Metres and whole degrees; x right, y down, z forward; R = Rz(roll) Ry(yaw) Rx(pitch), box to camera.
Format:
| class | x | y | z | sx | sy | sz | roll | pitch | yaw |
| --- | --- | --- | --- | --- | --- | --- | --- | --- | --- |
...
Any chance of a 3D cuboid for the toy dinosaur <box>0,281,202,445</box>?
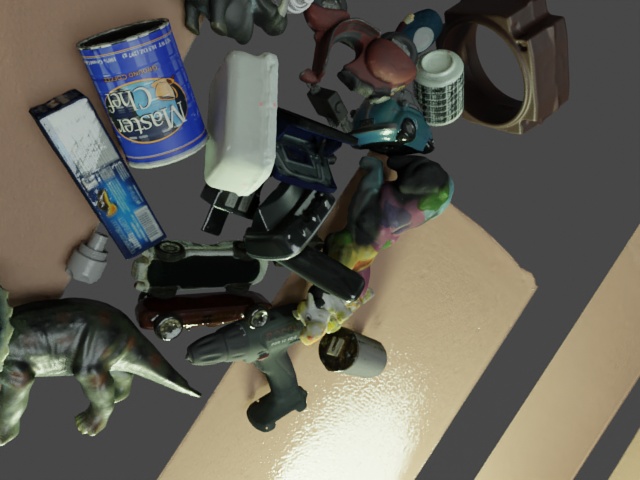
| class | x | y | z | sx | sy | sz | roll | pitch | yaw |
| --- | --- | --- | --- | --- | --- | --- | --- | --- | --- |
| toy dinosaur | -0.320 | 0.136 | 0.670 | 0.404 | 0.131 | 0.192 | 3 | 109 | -44 |

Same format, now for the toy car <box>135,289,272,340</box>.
| class | x | y | z | sx | sy | sz | roll | pitch | yaw |
| --- | --- | --- | --- | --- | --- | --- | --- | --- | --- |
| toy car | -0.165 | 0.103 | 0.779 | 0.202 | 0.089 | 0.053 | 0 | 110 | -38 |

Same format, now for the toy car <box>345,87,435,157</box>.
| class | x | y | z | sx | sy | sz | roll | pitch | yaw |
| --- | --- | --- | --- | --- | --- | --- | --- | --- | --- |
| toy car | 0.117 | -0.189 | 0.844 | 0.161 | 0.109 | 0.103 | 1 | 89 | -50 |

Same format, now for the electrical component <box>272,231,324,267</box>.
| class | x | y | z | sx | sy | sz | roll | pitch | yaw |
| --- | --- | --- | --- | --- | --- | --- | --- | --- | --- |
| electrical component | -0.040 | 0.003 | 0.857 | 0.102 | 0.045 | 0.078 | -1 | 140 | -33 |

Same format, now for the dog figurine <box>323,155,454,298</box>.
| class | x | y | z | sx | sy | sz | roll | pitch | yaw |
| --- | --- | --- | --- | --- | --- | --- | --- | --- | --- |
| dog figurine | 0.100 | -0.018 | 0.855 | 0.108 | 0.192 | 0.219 | 42 | 61 | -47 |

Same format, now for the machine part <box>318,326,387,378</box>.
| class | x | y | z | sx | sy | sz | roll | pitch | yaw |
| --- | --- | --- | --- | --- | --- | --- | --- | --- | --- |
| machine part | 0.063 | 0.206 | 0.969 | 0.079 | 0.079 | 0.243 | -57 | 152 | -1 |

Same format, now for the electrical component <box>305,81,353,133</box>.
| class | x | y | z | sx | sy | sz | roll | pitch | yaw |
| --- | --- | --- | --- | --- | --- | --- | --- | --- | --- |
| electrical component | 0.012 | -0.198 | 0.784 | 0.021 | 0.063 | 0.093 | -44 | 128 | -11 |

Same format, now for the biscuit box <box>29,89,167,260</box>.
| class | x | y | z | sx | sy | sz | roll | pitch | yaw |
| --- | --- | --- | --- | --- | --- | --- | --- | --- | --- |
| biscuit box | -0.260 | -0.073 | 0.643 | 0.059 | 0.063 | 0.202 | -34 | 128 | -20 |

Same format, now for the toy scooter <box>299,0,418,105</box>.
| class | x | y | z | sx | sy | sz | roll | pitch | yaw |
| --- | --- | --- | --- | --- | --- | --- | --- | --- | --- |
| toy scooter | 0.043 | -0.247 | 0.739 | 0.184 | 0.075 | 0.135 | 31 | 73 | -12 |

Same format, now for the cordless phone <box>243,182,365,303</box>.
| class | x | y | z | sx | sy | sz | roll | pitch | yaw |
| --- | --- | --- | --- | --- | --- | --- | --- | --- | --- |
| cordless phone | -0.001 | -0.002 | 0.770 | 0.146 | 0.184 | 0.088 | -54 | 175 | -42 |

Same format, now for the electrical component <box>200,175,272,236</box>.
| class | x | y | z | sx | sy | sz | roll | pitch | yaw |
| --- | --- | --- | --- | --- | --- | --- | --- | --- | --- |
| electrical component | -0.128 | -0.058 | 0.759 | 0.074 | 0.048 | 0.119 | 24 | 94 | -40 |

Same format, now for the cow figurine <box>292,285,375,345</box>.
| class | x | y | z | sx | sy | sz | roll | pitch | yaw |
| --- | --- | --- | --- | --- | --- | --- | --- | --- | --- |
| cow figurine | 0.009 | 0.099 | 0.875 | 0.068 | 0.098 | 0.167 | -45 | 170 | 38 |

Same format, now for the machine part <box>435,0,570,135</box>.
| class | x | y | z | sx | sy | sz | roll | pitch | yaw |
| --- | --- | --- | --- | --- | --- | --- | --- | --- | --- |
| machine part | 0.284 | -0.279 | 0.855 | 0.087 | 0.201 | 0.201 | -33 | 127 | -17 |

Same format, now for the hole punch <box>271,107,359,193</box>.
| class | x | y | z | sx | sy | sz | roll | pitch | yaw |
| --- | --- | --- | --- | --- | --- | --- | --- | --- | --- |
| hole punch | -0.026 | -0.129 | 0.755 | 0.142 | 0.116 | 0.092 | 7 | 112 | -35 |

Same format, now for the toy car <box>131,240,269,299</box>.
| class | x | y | z | sx | sy | sz | roll | pitch | yaw |
| --- | --- | --- | --- | --- | --- | --- | --- | --- | --- |
| toy car | -0.167 | 0.038 | 0.770 | 0.201 | 0.056 | 0.073 | 0 | 117 | -35 |

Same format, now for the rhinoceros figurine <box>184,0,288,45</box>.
| class | x | y | z | sx | sy | sz | roll | pitch | yaw |
| --- | --- | --- | --- | --- | --- | --- | --- | --- | --- |
| rhinoceros figurine | -0.121 | -0.300 | 0.639 | 0.190 | 0.073 | 0.112 | 27 | 83 | -39 |

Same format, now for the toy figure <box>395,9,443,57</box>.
| class | x | y | z | sx | sy | sz | roll | pitch | yaw |
| --- | --- | --- | --- | --- | --- | --- | --- | --- | --- |
| toy figure | 0.120 | -0.297 | 0.824 | 0.154 | 0.058 | 0.064 | -39 | 106 | -13 |

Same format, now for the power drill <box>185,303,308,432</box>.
| class | x | y | z | sx | sy | sz | roll | pitch | yaw |
| --- | --- | --- | --- | --- | --- | --- | --- | --- | --- |
| power drill | -0.100 | 0.212 | 0.892 | 0.232 | 0.086 | 0.207 | -23 | 115 | -30 |
